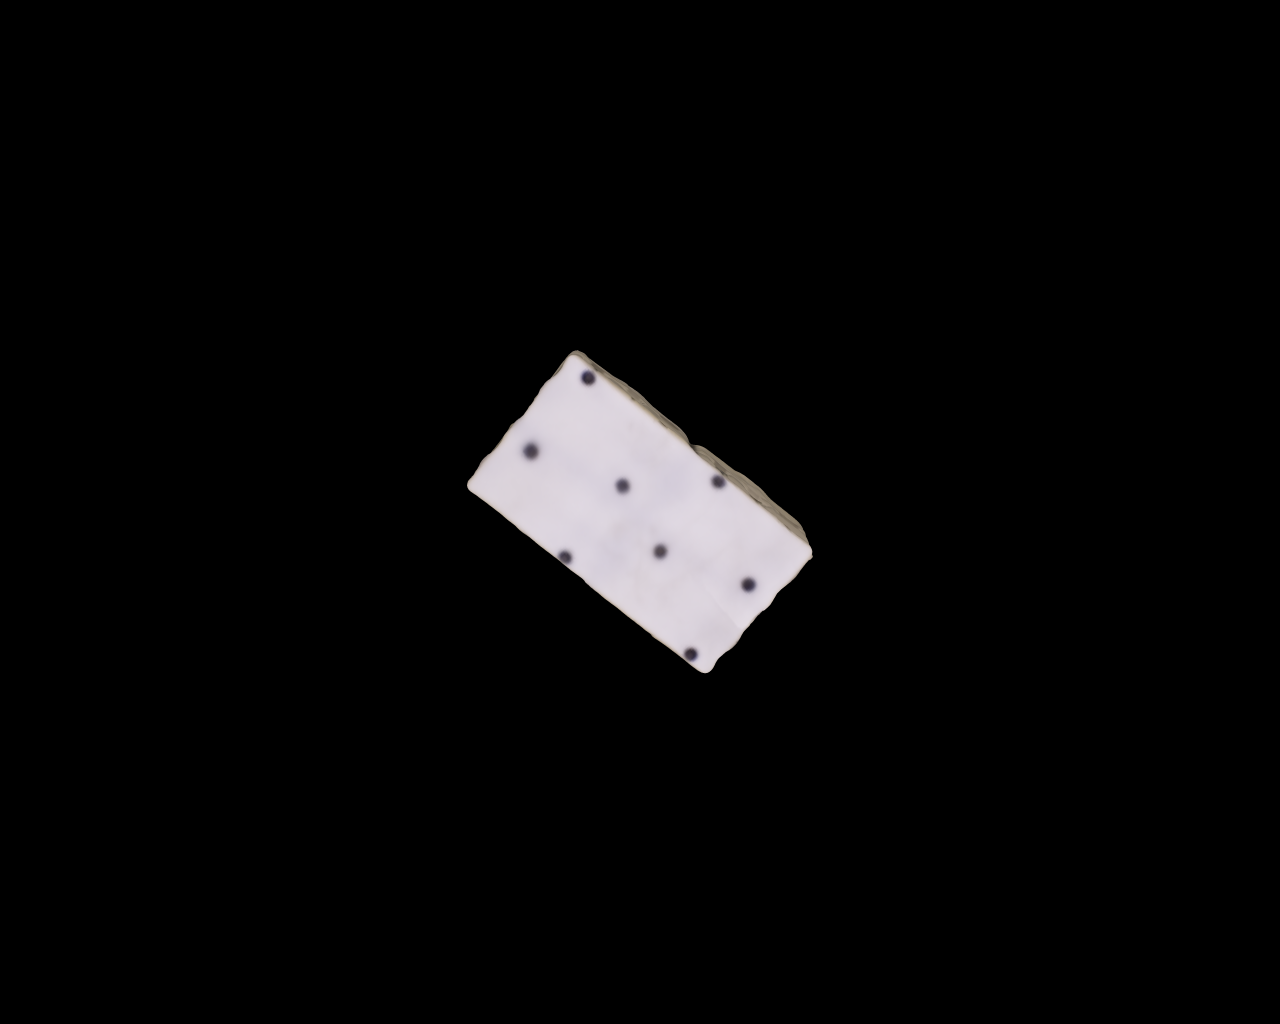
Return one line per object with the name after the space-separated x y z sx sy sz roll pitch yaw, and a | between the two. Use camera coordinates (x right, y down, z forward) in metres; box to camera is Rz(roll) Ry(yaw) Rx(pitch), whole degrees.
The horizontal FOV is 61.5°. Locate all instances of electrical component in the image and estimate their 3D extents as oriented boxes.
0.001 -0.003 0.650 0.186 0.105 0.060 38 9 -7 | electrical component
